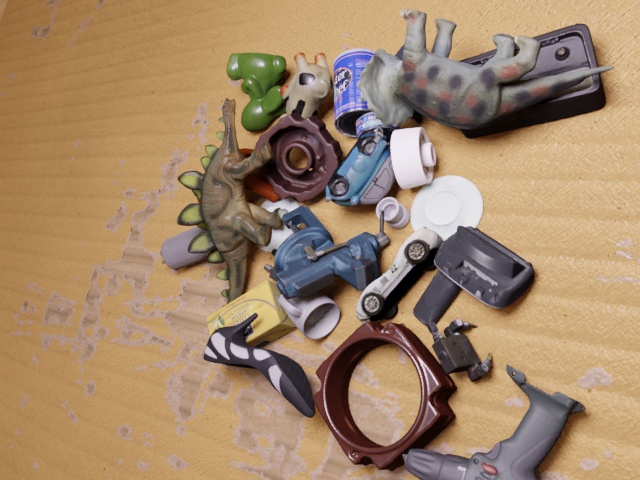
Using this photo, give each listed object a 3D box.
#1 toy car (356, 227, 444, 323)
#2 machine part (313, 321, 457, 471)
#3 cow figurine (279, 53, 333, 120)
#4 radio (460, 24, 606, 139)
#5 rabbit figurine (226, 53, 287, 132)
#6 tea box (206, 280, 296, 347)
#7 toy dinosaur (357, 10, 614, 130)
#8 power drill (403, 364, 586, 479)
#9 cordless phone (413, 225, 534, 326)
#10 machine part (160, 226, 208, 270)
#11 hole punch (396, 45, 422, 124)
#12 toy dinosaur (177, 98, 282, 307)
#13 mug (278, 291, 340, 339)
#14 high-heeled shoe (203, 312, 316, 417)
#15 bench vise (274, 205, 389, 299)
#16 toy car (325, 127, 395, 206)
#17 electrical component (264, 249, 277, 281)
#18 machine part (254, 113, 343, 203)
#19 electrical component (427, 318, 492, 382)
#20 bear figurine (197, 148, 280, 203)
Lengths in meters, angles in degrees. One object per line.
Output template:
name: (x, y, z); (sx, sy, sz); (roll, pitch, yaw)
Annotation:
toy car: (0.135, 0.066, 0.923); (0.201, 0.073, 0.056); (-51, 58, 10)
machine part: (0.101, 0.249, 0.877); (0.201, 0.087, 0.202); (-46, 56, 11)
cow figurine: (-0.033, -0.276, 1.119); (0.195, 0.085, 0.127); (-53, 48, 50)
radio: (0.342, -0.261, 0.901); (0.230, 0.073, 0.131); (-8, 71, 31)
rabbit figurine: (-0.126, -0.330, 1.231); (0.159, 0.121, 0.170); (11, 98, 29)
tea box: (-0.138, 0.164, 1.074); (0.170, 0.068, 0.098); (-33, 59, 19)
toy dinosaur: (0.222, -0.247, 0.866); (0.405, 0.131, 0.192); (28, 118, 28)
power drill: (0.255, 0.282, 0.749); (0.232, 0.086, 0.207); (24, 80, 24)
cordless phone: (0.235, 0.081, 0.864); (0.147, 0.088, 0.184); (41, 109, 35)
machine part: (-0.272, 0.008, 1.211); (0.243, 0.079, 0.079); (-20, 64, 26)
hole punch: (0.181, -0.308, 1.018); (0.116, 0.092, 0.142); (-34, 62, 24)
toy dinosaur: (-0.180, -0.043, 1.082); (0.199, 0.105, 0.470); (1, 102, 18)
mug: (-0.034, 0.123, 1.002); (0.107, 0.109, 0.080); (38, 109, 48)
high-heeled shoe: (-0.118, 0.244, 0.959); (0.145, 0.086, 0.249); (-45, 57, 11)
bench vise: (0.001, 0.004, 0.993); (0.224, 0.128, 0.241); (-33, 48, -6)
toy car: (0.085, -0.119, 0.979); (0.103, 0.109, 0.161); (35, 109, -8)
electrical component: (-0.072, 0.057, 1.096); (0.094, 0.021, 0.063); (26, 88, 37)
machine part: (-0.041, -0.165, 1.081); (0.180, 0.056, 0.179); (8, 112, 19)
electrical component: (0.221, 0.169, 0.839); (0.045, 0.078, 0.102); (-52, 44, 38)
bear figurine: (-0.186, -0.114, 1.189); (0.196, 0.132, 0.120); (-38, 44, 41)
